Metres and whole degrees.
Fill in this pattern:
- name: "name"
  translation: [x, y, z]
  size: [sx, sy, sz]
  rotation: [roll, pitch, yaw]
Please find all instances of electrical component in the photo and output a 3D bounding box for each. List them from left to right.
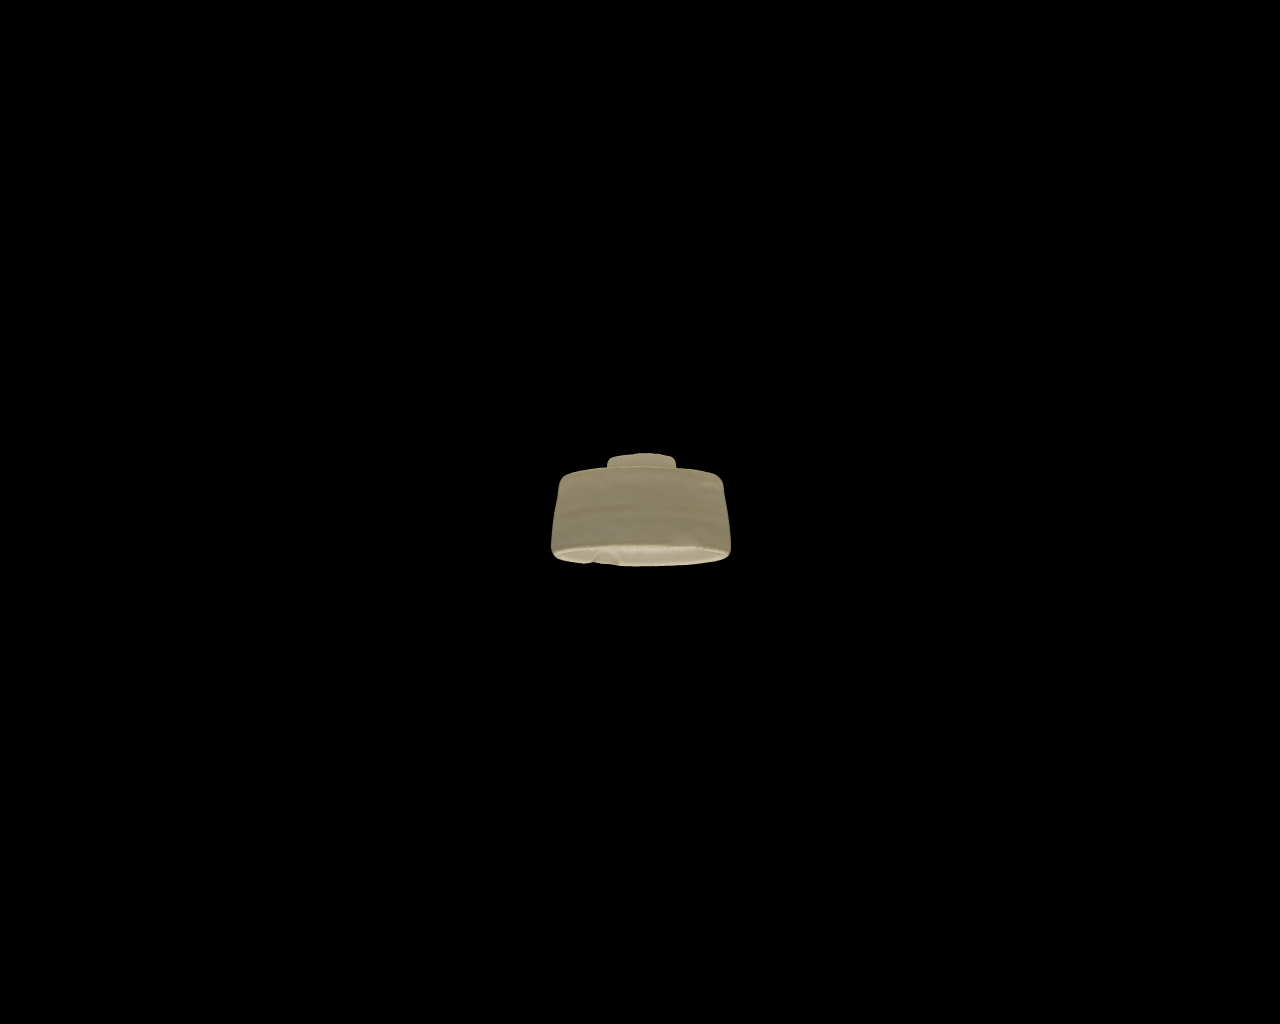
- name: "electrical component"
  translation: [0.001, -0.003, 0.650]
  size: [0.108, 0.060, 0.108]
  rotation: [0, -9, 0]
